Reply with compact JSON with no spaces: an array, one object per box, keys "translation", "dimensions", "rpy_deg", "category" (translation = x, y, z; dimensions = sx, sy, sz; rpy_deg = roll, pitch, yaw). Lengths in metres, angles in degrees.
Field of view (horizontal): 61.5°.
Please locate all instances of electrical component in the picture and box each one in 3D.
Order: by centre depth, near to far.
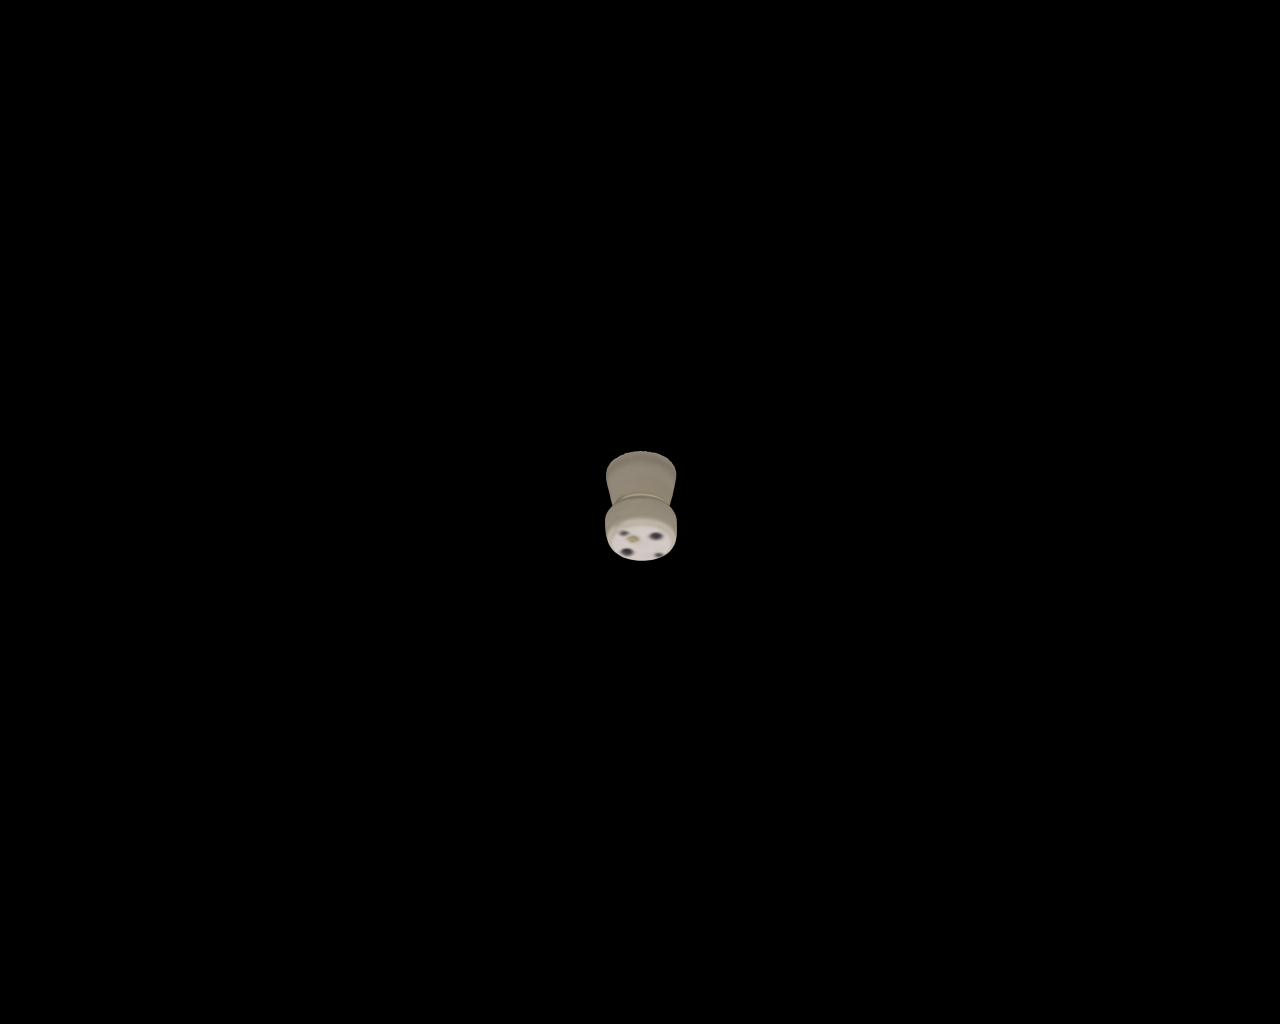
[{"translation":[0.001,-0.003,0.650],"dimensions":[0.045,0.055,0.044],"rpy_deg":[0,-37,0],"category":"electrical component"}]
